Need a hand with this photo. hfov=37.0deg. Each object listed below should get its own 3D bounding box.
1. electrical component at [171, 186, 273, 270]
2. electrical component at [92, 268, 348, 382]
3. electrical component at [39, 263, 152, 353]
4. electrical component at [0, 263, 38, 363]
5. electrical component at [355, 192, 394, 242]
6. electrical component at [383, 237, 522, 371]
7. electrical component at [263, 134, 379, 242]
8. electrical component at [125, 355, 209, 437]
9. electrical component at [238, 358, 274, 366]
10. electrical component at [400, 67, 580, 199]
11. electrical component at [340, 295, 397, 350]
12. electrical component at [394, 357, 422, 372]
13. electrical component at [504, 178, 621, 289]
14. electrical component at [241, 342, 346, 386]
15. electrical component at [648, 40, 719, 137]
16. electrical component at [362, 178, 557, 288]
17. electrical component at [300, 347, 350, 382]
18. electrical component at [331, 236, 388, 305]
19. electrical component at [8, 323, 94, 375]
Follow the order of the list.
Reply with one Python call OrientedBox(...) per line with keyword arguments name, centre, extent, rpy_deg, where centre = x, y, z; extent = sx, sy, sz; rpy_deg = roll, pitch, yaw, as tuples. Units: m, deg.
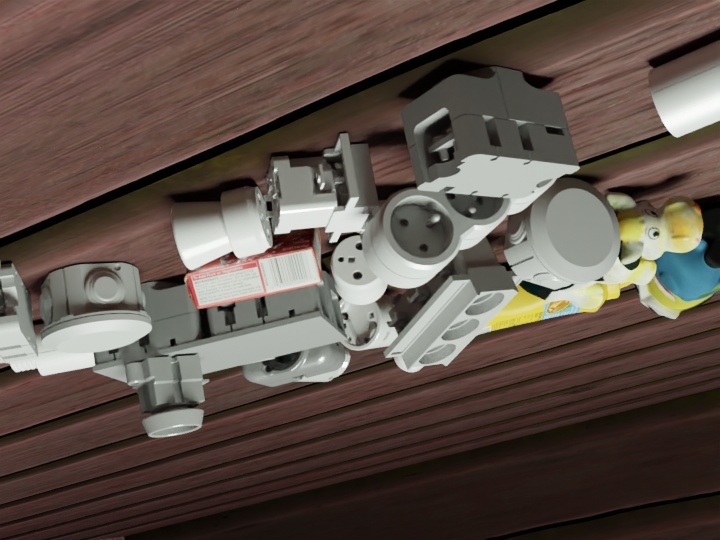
OrientedBox(name="electrical component", centre=(-0.088, -0.028, 0.691), extent=(0.055, 0.045, 0.045), rpy_deg=(-13, 165, 4))
OrientedBox(name="electrical component", centre=(-0.115, 0.041, 0.886), extent=(0.186, 0.060, 0.105), rpy_deg=(-14, 164, 7))
OrientedBox(name="electrical component", centre=(-0.198, 0.029, 0.801), extent=(0.080, 0.051, 0.080), rpy_deg=(-11, 165, -3))
OrientedBox(name="electrical component", centre=(-0.268, 0.034, 0.768), extent=(0.056, 0.050, 0.089), rpy_deg=(-9, 164, -11))
OrientedBox(name="electrical component", centre=(0.034, -0.034, 0.761), extent=(0.081, 0.043, 0.043), rpy_deg=(-5, 163, -23))
OrientedBox(name="electrical component", centre=(0.076, 0.028, 0.930), extent=(0.079, 0.063, 0.121), rpy_deg=(-4, 148, -33))
OrientedBox(name="electrical component", centre=(-0.026, -0.048, 0.669), extent=(0.064, 0.042, 0.081), rpy_deg=(-7, 163, -13))
OrientedBox(name="electrical component", centre=(-0.149, 0.099, 0.844), extent=(0.066, 0.055, 0.048), rpy_deg=(0, 161, -36))
OrientedBox(name="electrical component", centre=(-0.094, 0.065, 1.019), extent=(0.081, 0.043, 0.043), rpy_deg=(-11, 165, -3))
OrientedBox(name="electrical component", centre=(0.073, -0.078, 0.610), extent=(0.089, 0.055, 0.050), rpy_deg=(1, 160, -40))
OrientedBox(name="electrical component", centre=(0.011, 0.048, 1.021), extent=(0.055, 0.055, 0.047), rpy_deg=(-22, 165, 33))
OrientedBox(name="electrical component", centre=(0.065, 0.092, 1.249), extent=(0.040, 0.040, 0.046), rpy_deg=(-5, 157, -23))
OrientedBox(name="electrical component", centre=(0.152, -0.026, 0.815), extent=(0.080, 0.080, 0.051), rpy_deg=(-4, 169, -26))
OrientedBox(name="electrical component", centre=(-0.070, 0.079, 1.070), extent=(0.095, 0.053, 0.059), rpy_deg=(-16, 164, 14))
OrientedBox(name="electrical component", centre=(0.213, -0.111, 0.617), extent=(0.081, 0.043, 0.043), rpy_deg=(-22, 162, 32))
OrientedBox(name="electrical component", centre=(0.058, -0.037, 0.677), extent=(0.138, 0.052, 0.073), rpy_deg=(-36, 175, -24))
OrientedBox(name="electrical component", centre=(-0.045, 0.102, 1.190), extent=(0.043, 0.043, 0.081), rpy_deg=(-23, 161, 35))
OrientedBox(name="electrical component", centre=(0.000, 0.000, 0.855), extent=(0.045, 0.045, 0.055), rpy_deg=(-11, 164, -1))
OrientedBox(name="electrical component", centre=(-0.259, 0.065, 0.899), extent=(0.081, 0.043, 0.043), rpy_deg=(-10, 165, -4))
